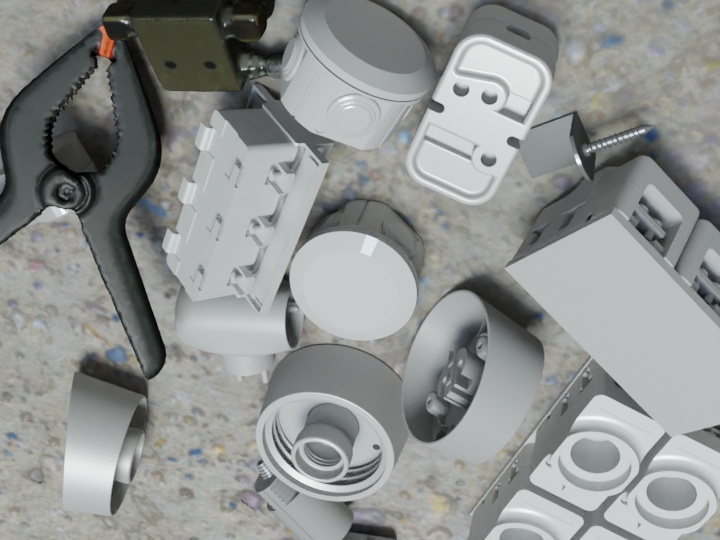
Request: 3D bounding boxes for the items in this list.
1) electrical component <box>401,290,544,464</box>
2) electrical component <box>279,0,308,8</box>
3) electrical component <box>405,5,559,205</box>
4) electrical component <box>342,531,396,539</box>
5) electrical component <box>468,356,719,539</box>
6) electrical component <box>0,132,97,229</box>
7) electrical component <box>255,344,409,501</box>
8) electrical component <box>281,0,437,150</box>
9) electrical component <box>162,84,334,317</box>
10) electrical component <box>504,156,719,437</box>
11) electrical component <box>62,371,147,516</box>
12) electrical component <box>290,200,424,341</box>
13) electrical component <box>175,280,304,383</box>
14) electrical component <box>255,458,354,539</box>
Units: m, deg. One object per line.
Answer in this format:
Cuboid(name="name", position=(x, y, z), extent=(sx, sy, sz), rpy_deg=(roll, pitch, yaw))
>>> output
Cuboid(name="electrical component", position=(0.069, 0.069, 0.677), extent=(0.064, 0.099, 0.099), rpy_deg=(29, 125, -12))
Cuboid(name="electrical component", position=(-0.027, -0.179, 0.573), extent=(0.044, 0.044, 0.065), rpy_deg=(37, 119, -10))
Cuboid(name="electrical component", position=(0.068, -0.092, 0.591), extent=(0.054, 0.059, 0.095), rpy_deg=(24, 125, -1))
Cuboid(name="electrical component", position=(-0.001, 0.229, 0.825), extent=(0.047, 0.055, 0.055), rpy_deg=(9, 124, 14))
Cuboid(name="electrical component", position=(0.159, 0.152, 0.726), extent=(0.105, 0.060, 0.186), rpy_deg=(27, 125, -3))
Cuboid(name="electrical component", position=(-0.242, -0.063, 0.700), extent=(0.138, 0.052, 0.073), rpy_deg=(-15, 117, 23))
Cuboid(name="electrical component", position=(-0.021, 0.113, 0.749), extent=(0.108, 0.060, 0.108), rpy_deg=(7, 124, 11))
Cuboid(name="electrical component", position=(-0.003, -0.109, 0.588), extent=(0.080, 0.080, 0.051), rpy_deg=(31, 130, -6))
Cuboid(name="electrical component", position=(-0.072, -0.039, 0.654), extent=(0.078, 0.063, 0.121), rpy_deg=(51, 133, 31))
Cuboid(name="electrical component", position=(0.173, 0.016, 0.619), extent=(0.150, 0.061, 0.089), rpy_deg=(44, 143, -11))
Cuboid(name="electrical component", position=(-0.194, 0.129, 0.789), extent=(0.064, 0.099, 0.099), rpy_deg=(13, 125, -1))
Cuboid(name="electrical component", position=(0.000, 0.000, 0.676), extent=(0.080, 0.051, 0.080), rpy_deg=(7, 124, 11))
Cuboid(name="electrical component", position=(-0.079, 0.045, 0.731), extent=(0.077, 0.043, 0.079), rpy_deg=(2, 123, 14))
Cuboid(name="electrical component", position=(-0.047, 0.170, 0.804), extent=(0.043, 0.043, 0.081), rpy_deg=(-32, 110, 30))
